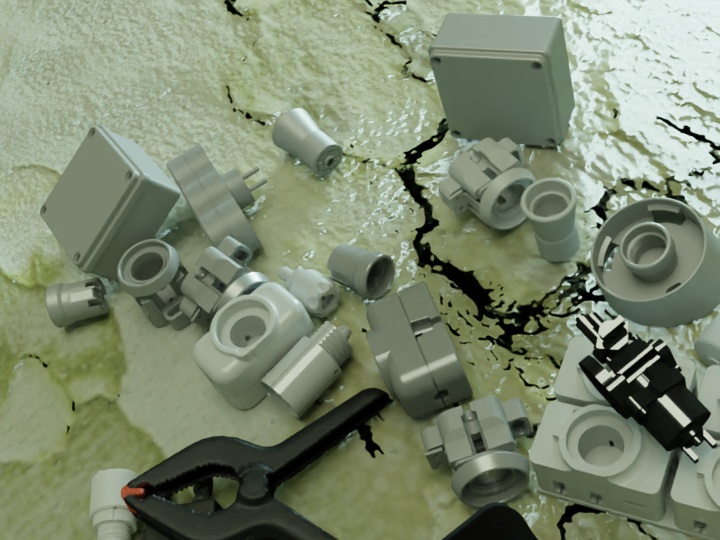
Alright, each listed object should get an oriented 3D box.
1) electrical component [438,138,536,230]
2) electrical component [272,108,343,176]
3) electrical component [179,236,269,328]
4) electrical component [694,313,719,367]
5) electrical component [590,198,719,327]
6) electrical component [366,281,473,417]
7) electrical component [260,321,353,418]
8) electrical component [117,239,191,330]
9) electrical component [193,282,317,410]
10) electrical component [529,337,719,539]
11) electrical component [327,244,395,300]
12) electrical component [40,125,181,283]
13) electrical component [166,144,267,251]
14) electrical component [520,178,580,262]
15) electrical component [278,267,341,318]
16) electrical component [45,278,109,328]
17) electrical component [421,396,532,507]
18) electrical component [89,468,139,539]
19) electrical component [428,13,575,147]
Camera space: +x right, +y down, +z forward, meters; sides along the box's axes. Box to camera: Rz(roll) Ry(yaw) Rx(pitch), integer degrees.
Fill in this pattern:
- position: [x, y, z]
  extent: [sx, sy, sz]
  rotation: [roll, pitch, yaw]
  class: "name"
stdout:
- position: [0.115, -0.070, 0.914]
  extent: [0.078, 0.058, 0.057]
  rotation: [-35, 48, -8]
  class: "electrical component"
- position: [-0.047, -0.119, 1.019]
  extent: [0.044, 0.044, 0.065]
  rotation: [-40, 57, -11]
  class: "electrical component"
- position: [-0.112, 0.019, 0.927]
  extent: [0.057, 0.058, 0.078]
  rotation: [34, 91, 33]
  class: "electrical component"
- position: [0.278, 0.043, 0.780]
  extent: [0.078, 0.040, 0.040]
  rotation: [-45, 53, -15]
  class: "electrical component"
- position: [0.231, -0.006, 0.834]
  extent: [0.099, 0.064, 0.099]
  rotation: [-17, 55, 25]
  class: "electrical component"
- position: [0.042, 0.064, 0.842]
  extent: [0.059, 0.053, 0.095]
  rotation: [-23, 51, 2]
  class: "electrical component"
- position: [-0.037, 0.076, 0.869]
  extent: [0.043, 0.043, 0.081]
  rotation: [33, 71, 35]
  class: "electrical component"
- position: [-0.181, 0.009, 0.961]
  extent: [0.058, 0.057, 0.078]
  rotation: [-36, 51, -8]
  class: "electrical component"
- position: [-0.087, 0.060, 0.888]
  extent: [0.095, 0.059, 0.054]
  rotation: [-43, 52, -13]
  class: "electrical component"
- position: [0.222, 0.117, 0.733]
  extent: [0.186, 0.060, 0.105]
  rotation: [11, 60, 27]
  class: "electrical component"
- position: [0.000, 0.000, 0.915]
  extent: [0.046, 0.040, 0.040]
  rotation: [21, 64, 37]
  class: "electrical component"
- position: [-0.235, -0.062, 1.007]
  extent: [0.108, 0.056, 0.109]
  rotation: [-55, 47, 10]
  class: "electrical component"
- position: [-0.122, -0.071, 1.002]
  extent: [0.074, 0.052, 0.138]
  rotation: [-31, 51, -4]
  class: "electrical component"
- position: [0.157, -0.037, 0.868]
  extent: [0.044, 0.065, 0.044]
  rotation: [-10, 52, 13]
  class: "electrical component"
- position: [-0.047, 0.015, 0.924]
  extent: [0.061, 0.035, 0.035]
  rotation: [31, 70, 38]
  class: "electrical component"
- position: [-0.259, 0.029, 0.988]
  extent: [0.046, 0.040, 0.040]
  rotation: [-13, 51, 4]
  class: "electrical component"
- position: [0.089, 0.133, 0.773]
  extent: [0.078, 0.058, 0.057]
  rotation: [-20, 48, 5]
  class: "electrical component"
- position: [-0.191, 0.192, 0.840]
  extent: [0.040, 0.040, 0.078]
  rotation: [-14, 52, 10]
  class: "electrical component"
- position: [0.127, -0.167, 0.948]
  extent: [0.109, 0.108, 0.056]
  rotation: [8, 56, 25]
  class: "electrical component"
